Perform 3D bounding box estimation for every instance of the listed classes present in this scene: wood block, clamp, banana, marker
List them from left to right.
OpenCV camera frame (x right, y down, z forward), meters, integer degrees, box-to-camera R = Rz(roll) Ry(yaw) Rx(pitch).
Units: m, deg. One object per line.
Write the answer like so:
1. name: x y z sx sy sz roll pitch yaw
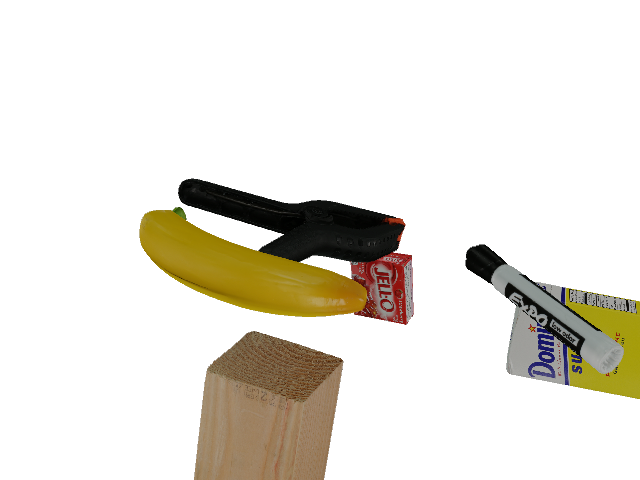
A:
1. banana: -0.060 0.011 0.694 0.069 0.037 0.198 -26 36 -37
2. wood block: -0.051 0.196 0.913 0.090 0.206 0.090 16 23 18
3. clamp: -0.007 -0.006 0.953 0.209 0.036 0.165 6 23 -28
4. marker: 0.126 0.036 0.621 0.020 0.020 0.121 0 29 -37

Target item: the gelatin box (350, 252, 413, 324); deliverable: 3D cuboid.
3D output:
1. gelatin box: 0.077 0.057 1.335 0.073 0.089 0.030 10 31 25

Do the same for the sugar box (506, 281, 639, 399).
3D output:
1. sugar box: 0.279 0.102 1.060 0.176 0.093 0.048 8 22 8
